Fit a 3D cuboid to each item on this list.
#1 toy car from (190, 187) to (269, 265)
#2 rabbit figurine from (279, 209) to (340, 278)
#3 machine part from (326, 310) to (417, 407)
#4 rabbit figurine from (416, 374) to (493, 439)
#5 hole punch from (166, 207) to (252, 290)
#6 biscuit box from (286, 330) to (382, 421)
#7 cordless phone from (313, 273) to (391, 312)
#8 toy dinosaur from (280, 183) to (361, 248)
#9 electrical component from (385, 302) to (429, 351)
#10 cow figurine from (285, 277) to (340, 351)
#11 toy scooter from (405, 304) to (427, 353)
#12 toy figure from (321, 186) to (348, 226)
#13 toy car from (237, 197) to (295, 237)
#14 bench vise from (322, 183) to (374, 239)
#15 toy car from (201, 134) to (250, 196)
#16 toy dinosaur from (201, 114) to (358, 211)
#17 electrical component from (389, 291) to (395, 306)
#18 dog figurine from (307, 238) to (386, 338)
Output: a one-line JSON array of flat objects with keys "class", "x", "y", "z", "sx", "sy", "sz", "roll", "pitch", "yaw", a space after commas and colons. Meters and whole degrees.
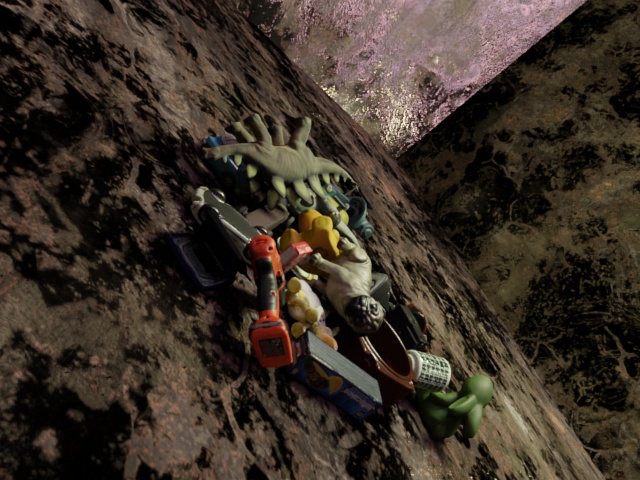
[{"class": "toy car", "x": -0.169, "y": -0.024, "z": 1.033, "sx": 0.201, "sy": 0.056, "sz": 0.073, "roll": 41, "pitch": 27, "yaw": -24}, {"class": "rabbit figurine", "x": -0.002, "y": -0.004, "z": 1.212, "sx": 0.162, "sy": 0.122, "sz": 0.173, "roll": 47, "pitch": 15, "yaw": -30}, {"class": "machine part", "x": 0.107, "y": 0.234, "z": 1.133, "sx": 0.201, "sy": 0.087, "sz": 0.201, "roll": 35, "pitch": 24, "yaw": -36}, {"class": "rabbit figurine", "x": 0.315, "y": 0.368, "z": 1.225, "sx": 0.121, "sy": 0.170, "sz": 0.159, "roll": 50, "pitch": 17, "yaw": -2}, {"class": "hole punch", "x": -0.182, "y": 0.024, "z": 0.887, "sx": 0.142, "sy": 0.092, "sz": 0.115, "roll": 52, "pitch": -10, "yaw": 12}, {"class": "biscuit box", "x": 0.027, "y": 0.246, "z": 0.961, "sx": 0.202, "sy": 0.059, "sz": 0.063, "roll": 40, "pitch": 20, "yaw": -27}, {"class": "cordless phone", "x": 0.059, "y": 0.120, "z": 1.247, "sx": 0.184, "sy": 0.088, "sz": 0.147, "roll": 2, "pitch": -2, "yaw": -17}, {"class": "toy dinosaur", "x": -0.036, "y": -0.101, "z": 1.415, "sx": 0.404, "sy": 0.131, "sz": 0.192, "roll": 43, "pitch": 19, "yaw": -41}, {"class": "electrical component", "x": 0.175, "y": 0.218, "z": 1.277, "sx": 0.058, "sy": 0.115, "sz": 0.134, "roll": 29, "pitch": 28, "yaw": -57}, {"class": "cow figurine", "x": -0.017, "y": 0.153, "z": 1.035, "sx": 0.167, "sy": 0.068, "sz": 0.098, "roll": 57, "pitch": 13, "yaw": 17}, {"class": "toy scooter", "x": 0.233, "y": 0.247, "z": 1.370, "sx": 0.135, "sy": 0.075, "sz": 0.183, "roll": -52, "pitch": 139, "yaw": -84}, {"class": "toy figure", "x": 0.007, "y": -0.097, "z": 1.531, "sx": 0.180, "sy": 0.089, "sz": 0.082, "roll": 57, "pitch": 24, "yaw": 11}, {"class": "toy car", "x": -0.122, "y": -0.044, "z": 1.182, "sx": 0.089, "sy": 0.053, "sz": 0.202, "roll": 41, "pitch": 21, "yaw": 3}, {"class": "bench vise", "x": 0.074, "y": -0.110, "z": 1.671, "sx": 0.240, "sy": 0.129, "sz": 0.224, "roll": 43, "pitch": 19, "yaw": -42}, {"class": "toy car", "x": -0.188, "y": -0.186, "z": 1.224, "sx": 0.161, "sy": 0.103, "sz": 0.109, "roll": 54, "pitch": 17, "yaw": 3}, {"class": "toy dinosaur", "x": -0.066, "y": -0.170, "z": 1.205, "sx": 0.471, "sy": 0.105, "sz": 0.198, "roll": -9, "pitch": 88, "yaw": -47}, {"class": "electrical component", "x": 0.134, "y": 0.147, "z": 1.360, "sx": 0.045, "sy": 0.102, "sz": 0.078, "roll": -65, "pitch": 139, "yaw": -68}, {"class": "dog figurine", "x": 0.083, "y": 0.101, "z": 1.081, "sx": 0.191, "sy": 0.172, "sz": 0.121, "roll": 41, "pitch": -33, "yaw": 31}]
